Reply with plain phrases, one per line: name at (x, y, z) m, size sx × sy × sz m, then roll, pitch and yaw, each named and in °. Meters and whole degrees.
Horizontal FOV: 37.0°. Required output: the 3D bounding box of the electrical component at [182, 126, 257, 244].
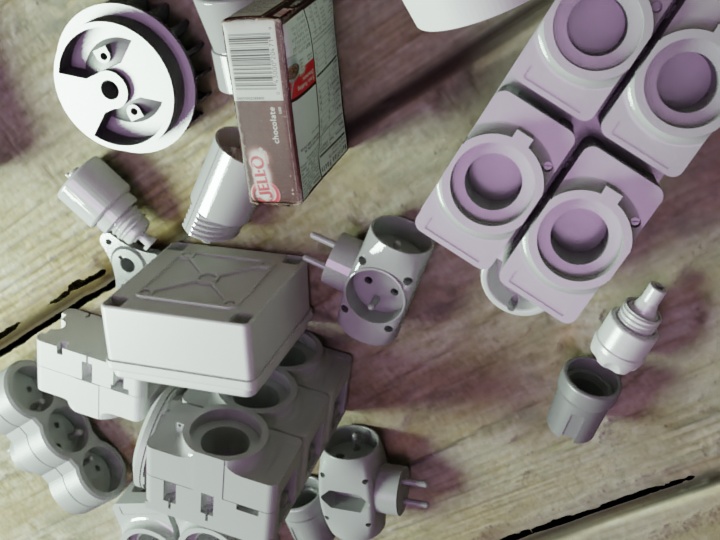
electrical component at (-0.090, -0.051, 0.719) m, size 0.043 × 0.043 × 0.081 m, roll 31°, pitch 124°, yaw 2°

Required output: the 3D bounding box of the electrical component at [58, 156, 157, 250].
electrical component at (-0.176, -0.045, 0.756) m, size 0.078 × 0.040 × 0.040 m, roll 43°, pitch 123°, yaw -7°

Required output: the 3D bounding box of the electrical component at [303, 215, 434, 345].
electrical component at (0.000, 0.000, 0.713) m, size 0.079 × 0.044 × 0.077 m, roll 25°, pitch 123°, yaw 7°

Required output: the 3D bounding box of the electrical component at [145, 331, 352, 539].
electrical component at (-0.072, 0.104, 0.733) m, size 0.089 × 0.150 × 0.061 m, roll 15°, pitch 123°, yaw 12°

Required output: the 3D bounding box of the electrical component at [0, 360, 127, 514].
electrical component at (-0.262, 0.144, 0.886) m, size 0.074 × 0.052 × 0.138 m, roll -30°, pitch 104°, yaw 31°

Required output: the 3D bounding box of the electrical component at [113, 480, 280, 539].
electrical component at (-0.120, 0.253, 0.888) m, size 0.105 × 0.060 × 0.186 m, roll -6°, pitch 115°, yaw 23°

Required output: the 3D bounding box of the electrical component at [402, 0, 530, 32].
electrical component at (0.062, -0.171, 0.566) m, size 0.099 × 0.099 × 0.064 m, roll -13°, pitch 118°, yaw 26°

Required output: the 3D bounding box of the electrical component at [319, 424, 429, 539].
electrical component at (0.013, 0.160, 0.797) m, size 0.079 × 0.043 × 0.077 m, roll 5°, pitch 119°, yaw 18°

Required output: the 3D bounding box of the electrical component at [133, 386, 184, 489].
electrical component at (-0.136, 0.132, 0.816) m, size 0.051 × 0.080 × 0.080 m, roll 17°, pitch 122°, yaw 5°

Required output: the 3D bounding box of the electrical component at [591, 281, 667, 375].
electrical component at (0.172, 0.034, 0.673) m, size 0.035 × 0.035 × 0.061 m, roll 28°, pitch 121°, yaw 4°

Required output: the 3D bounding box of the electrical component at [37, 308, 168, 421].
electrical component at (-0.197, 0.075, 0.824) m, size 0.089 × 0.050 × 0.055 m, roll 16°, pitch 122°, yaw 12°

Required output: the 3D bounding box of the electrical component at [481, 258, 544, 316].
electrical component at (0.104, -0.004, 0.670) m, size 0.055 × 0.047 × 0.055 m, roll 9°, pitch 120°, yaw 16°

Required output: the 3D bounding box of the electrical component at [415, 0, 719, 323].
electrical component at (0.123, -0.076, 0.584) m, size 0.105 × 0.060 × 0.186 m, roll 33°, pitch 107°, yaw 1°

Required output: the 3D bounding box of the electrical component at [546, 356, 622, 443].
electrical component at (0.146, 0.086, 0.709) m, size 0.040 × 0.040 × 0.046 m, roll 21°, pitch 129°, yaw 9°

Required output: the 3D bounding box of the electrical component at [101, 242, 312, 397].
electrical component at (-0.101, 0.030, 0.729) m, size 0.109 × 0.108 × 0.056 m, roll 7°, pitch 117°, yaw 17°

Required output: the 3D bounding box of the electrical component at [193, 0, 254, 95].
electrical component at (-0.076, -0.142, 0.665) m, size 0.044 × 0.044 × 0.065 m, roll 4°, pitch 124°, yaw 19°

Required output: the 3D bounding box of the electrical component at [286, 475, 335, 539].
electrical component at (-0.041, 0.190, 0.836) m, size 0.040 × 0.040 × 0.046 m, roll -5°, pitch 121°, yaw 23°
